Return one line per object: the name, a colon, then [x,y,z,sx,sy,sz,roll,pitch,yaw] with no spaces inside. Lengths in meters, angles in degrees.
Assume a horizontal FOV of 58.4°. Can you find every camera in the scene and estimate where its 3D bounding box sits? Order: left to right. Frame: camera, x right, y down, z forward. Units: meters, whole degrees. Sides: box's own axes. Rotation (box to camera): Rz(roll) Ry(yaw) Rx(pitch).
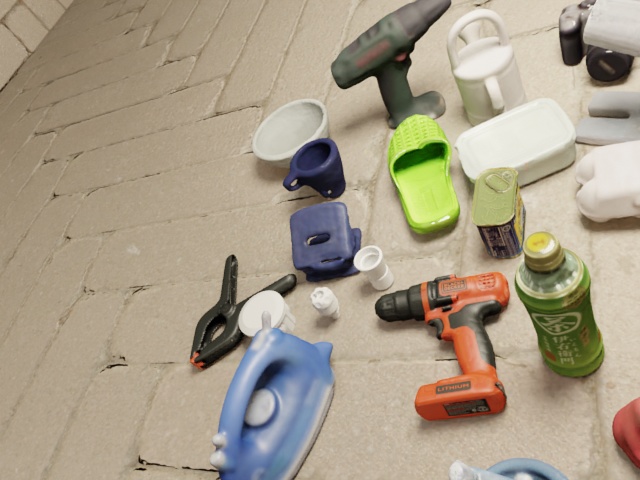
camera: [0.448,-0.325,0.911,0.142,0.101,0.137,5,56,35]

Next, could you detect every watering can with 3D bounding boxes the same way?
watering can: [0.261,-0.286,0.928,0.101,0.195,0.172,-35,43,1]

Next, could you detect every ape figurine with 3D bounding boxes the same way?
ape figurine: [0.324,0.181,0.556,0.075,0.092,0.078,25,70,44]

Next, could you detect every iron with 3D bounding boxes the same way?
iron: [-0.080,0.225,0.740,0.118,0.142,0.258,2,55,34]

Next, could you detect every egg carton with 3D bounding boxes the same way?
egg carton: [0.411,-0.075,0.740,0.150,0.070,0.107,-8,50,27]

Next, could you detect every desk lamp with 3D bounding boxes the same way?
desk lamp: [0.434,-0.221,0.746,0.202,0.214,0.118,15,63,40]

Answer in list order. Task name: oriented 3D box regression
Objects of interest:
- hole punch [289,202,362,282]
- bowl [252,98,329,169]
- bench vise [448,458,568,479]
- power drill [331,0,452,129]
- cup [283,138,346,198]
hole punch: [0.008,0.003,0.914,0.108,0.091,0.101,-13,47,23]
bowl: [-0.047,-0.198,1.136,0.167,0.075,0.167,-17,46,19]
bench vise: [0.203,0.241,0.487,0.206,0.220,0.121,-9,49,27]
power drill: [0.145,-0.302,1.005,0.229,0.209,0.075,-22,45,15]
cup: [-0.003,-0.110,1.017,0.118,0.095,0.091,-42,43,-6]
